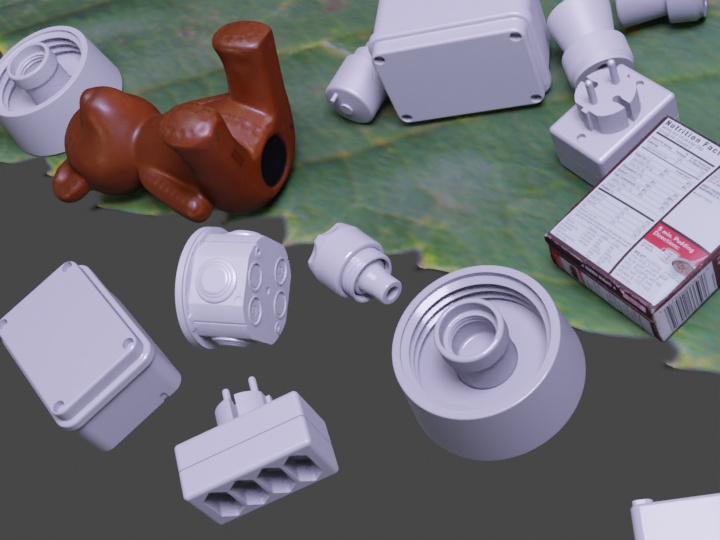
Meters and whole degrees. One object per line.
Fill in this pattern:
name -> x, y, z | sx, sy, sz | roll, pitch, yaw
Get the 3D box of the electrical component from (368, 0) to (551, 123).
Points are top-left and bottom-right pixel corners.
electrical component -> 0.070, -0.152, 0.742 | 0.113, 0.078, 0.057 | -6, 54, 21

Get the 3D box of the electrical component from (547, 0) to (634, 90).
electrical component -> 0.154, -0.150, 0.718 | 0.045, 0.045, 0.055 | -21, 63, 11

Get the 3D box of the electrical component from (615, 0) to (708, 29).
electrical component -> 0.204, -0.188, 0.726 | 0.055, 0.045, 0.045 | -1, 59, 24

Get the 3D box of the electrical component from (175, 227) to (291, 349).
electrical component -> -0.083, 0.012, 0.702 | 0.051, 0.080, 0.080 | 3, 60, 20

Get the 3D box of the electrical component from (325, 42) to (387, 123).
electrical component -> 0.006, -0.144, 0.789 | 0.040, 0.040, 0.078 | 17, 66, 32

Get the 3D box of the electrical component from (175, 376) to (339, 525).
electrical component -> -0.067, 0.099, 0.657 | 0.083, 0.047, 0.075 | -26, 51, 7

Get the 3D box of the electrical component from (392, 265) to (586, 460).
electrical component -> 0.070, 0.048, 0.619 | 0.108, 0.060, 0.108 | -12, 55, 17

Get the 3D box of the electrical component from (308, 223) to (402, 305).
electrical component -> 0.000, 0.000, 0.695 | 0.043, 0.043, 0.062 | -47, 54, -10

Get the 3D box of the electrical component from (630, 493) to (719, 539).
electrical component -> 0.183, 0.141, 0.505 | 0.096, 0.061, 0.061 | -12, 54, 17

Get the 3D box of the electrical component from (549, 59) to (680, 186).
electrical component -> 0.156, -0.098, 0.667 | 0.066, 0.076, 0.047 | -42, 51, -6

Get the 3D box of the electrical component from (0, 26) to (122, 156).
electrical component -> -0.264, -0.157, 0.909 | 0.108, 0.060, 0.108 | -12, 55, 17

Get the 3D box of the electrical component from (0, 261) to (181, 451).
electrical component -> -0.186, 0.057, 0.734 | 0.078, 0.057, 0.113 | -43, 52, -7
